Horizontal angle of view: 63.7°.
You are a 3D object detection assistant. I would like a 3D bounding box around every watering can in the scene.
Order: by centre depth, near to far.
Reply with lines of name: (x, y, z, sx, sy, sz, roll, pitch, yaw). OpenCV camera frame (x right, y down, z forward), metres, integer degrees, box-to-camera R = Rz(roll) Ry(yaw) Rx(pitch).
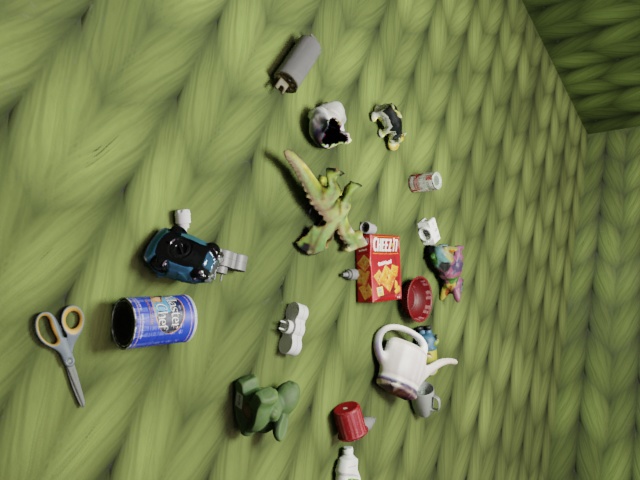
watering can: (0.310, 0.420, 1.704, 0.345, 0.103, 0.228, 30, 64, -18)

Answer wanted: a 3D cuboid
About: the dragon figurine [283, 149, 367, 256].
dragon figurine: (0.004, -0.074, 1.466, 0.406, 0.122, 0.245, 24, 77, -42)

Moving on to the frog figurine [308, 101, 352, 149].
frog figurine: (0.021, -0.351, 1.526, 0.136, 0.121, 0.163, 23, 34, -35)
